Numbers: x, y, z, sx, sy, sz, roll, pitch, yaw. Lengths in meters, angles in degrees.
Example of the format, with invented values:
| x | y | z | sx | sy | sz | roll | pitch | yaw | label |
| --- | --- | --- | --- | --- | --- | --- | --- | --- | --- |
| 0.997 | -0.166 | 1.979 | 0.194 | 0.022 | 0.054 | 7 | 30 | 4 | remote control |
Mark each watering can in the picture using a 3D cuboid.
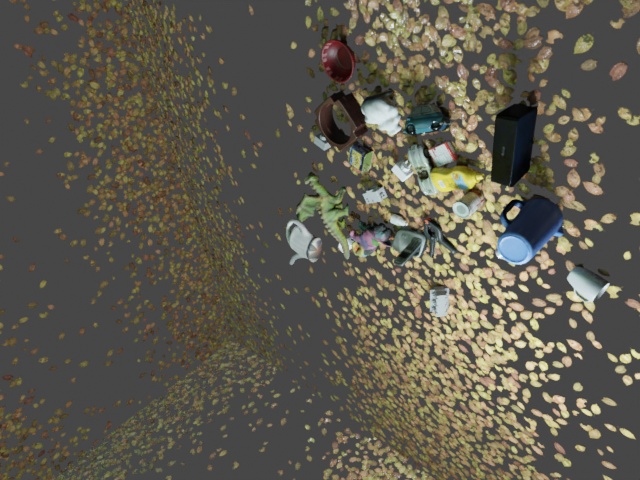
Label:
| x | y | z | sx | sy | sz | roll | pitch | yaw | label |
| --- | --- | --- | --- | --- | --- | --- | --- | --- | --- |
| -0.091 | 0.042 | 2.707 | 0.227 | 0.105 | 0.339 | 32 | 140 | 31 | watering can |

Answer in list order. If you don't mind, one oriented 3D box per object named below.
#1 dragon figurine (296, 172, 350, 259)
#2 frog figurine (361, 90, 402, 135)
| x | y | z | sx | sy | sz | roll | pitch | yaw | label |
| --- | --- | --- | --- | --- | --- | --- | --- | --- | --- |
| 0.007 | -0.115 | 2.277 | 0.120 | 0.243 | 0.416 | 134 | 133 | -65 | dragon figurine |
| 0.224 | -0.455 | 1.880 | 0.136 | 0.124 | 0.159 | -12 | 98 | 34 | frog figurine |
